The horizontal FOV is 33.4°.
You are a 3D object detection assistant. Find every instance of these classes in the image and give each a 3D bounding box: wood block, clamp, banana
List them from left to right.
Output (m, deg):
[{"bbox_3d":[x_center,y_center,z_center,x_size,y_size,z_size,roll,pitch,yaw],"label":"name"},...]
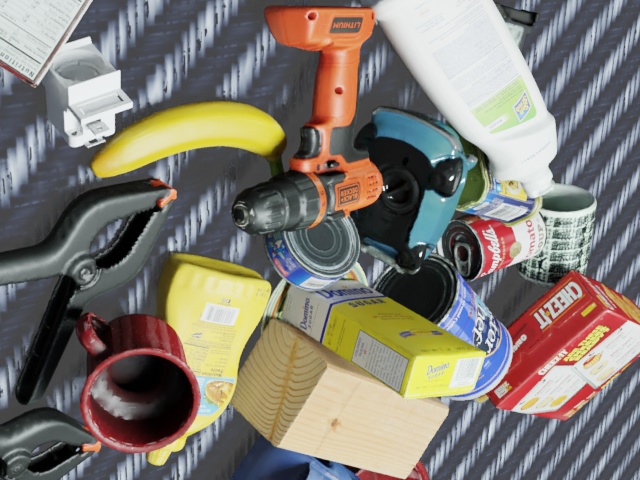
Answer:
[{"bbox_3d":[-0.259,0.170,0.870,0.171,0.039,0.120,-17,134,-40],"label":"clamp"},{"bbox_3d":[-0.202,0.018,0.843,0.210,0.036,0.164,-47,142,-13],"label":"clamp"},{"bbox_3d":[-0.096,-0.083,0.888,0.197,0.037,0.070,-1,110,-40],"label":"banana"},{"bbox_3d":[0.022,0.159,1.038,0.205,0.090,0.091,27,97,-47],"label":"wood block"}]

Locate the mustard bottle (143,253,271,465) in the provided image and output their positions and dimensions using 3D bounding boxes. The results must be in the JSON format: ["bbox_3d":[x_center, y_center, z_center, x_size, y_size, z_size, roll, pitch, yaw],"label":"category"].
[{"bbox_3d":[-0.117,0.112,0.948,0.096,0.058,0.192,13,102,-33],"label":"mustard bottle"}]

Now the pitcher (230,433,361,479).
[{"bbox_3d":[-0.065,0.304,1.034,0.243,0.145,0.149,-53,135,-3],"label":"pitcher"}]

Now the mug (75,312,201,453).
[{"bbox_3d":[-0.154,0.103,0.858,0.093,0.081,0.117,-40,114,5],"label":"mug"}]

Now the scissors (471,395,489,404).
[{"bbox_3d":[0.230,0.102,1.265,0.096,0.016,0.202,37,85,-45],"label":"scissors"}]

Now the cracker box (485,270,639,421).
[{"bbox_3d":[0.286,0.126,1.231,0.164,0.072,0.213,-45,148,16],"label":"cracker box"}]

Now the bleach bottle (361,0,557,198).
[{"bbox_3d":[0.142,-0.140,0.981,0.102,0.068,0.250,-33,113,1],"label":"bleach bottle"}]

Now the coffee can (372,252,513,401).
[{"bbox_3d":[0.127,0.092,1.114,0.103,0.103,0.140,-52,133,-8],"label":"coffee can"}]

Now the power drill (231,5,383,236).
[{"bbox_3d":[-0.010,-0.103,0.900,0.184,0.057,0.188,-19,116,-53],"label":"power drill"}]

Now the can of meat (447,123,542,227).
[{"bbox_3d":[0.171,-0.071,1.080,0.083,0.058,0.102,11,63,-40],"label":"can of meat"}]

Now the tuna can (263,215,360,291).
[{"bbox_3d":[-0.006,0.001,0.972,0.086,0.034,0.086,15,60,-29],"label":"tuna can"}]

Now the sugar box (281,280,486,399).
[{"bbox_3d":[0.054,0.085,0.968,0.093,0.176,0.048,3,110,-42],"label":"sugar box"}]

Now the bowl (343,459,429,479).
[{"bbox_3d":[0.045,0.295,1.176,0.161,0.055,0.162,-18,121,-33],"label":"bowl"}]

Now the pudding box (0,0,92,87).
[{"bbox_3d":[-0.203,-0.175,0.729,0.090,0.039,0.113,33,89,-16],"label":"pudding box"}]

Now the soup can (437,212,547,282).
[{"bbox_3d":[0.185,-0.001,1.142,0.102,0.069,0.068,-17,121,-34],"label":"soup can"}]
